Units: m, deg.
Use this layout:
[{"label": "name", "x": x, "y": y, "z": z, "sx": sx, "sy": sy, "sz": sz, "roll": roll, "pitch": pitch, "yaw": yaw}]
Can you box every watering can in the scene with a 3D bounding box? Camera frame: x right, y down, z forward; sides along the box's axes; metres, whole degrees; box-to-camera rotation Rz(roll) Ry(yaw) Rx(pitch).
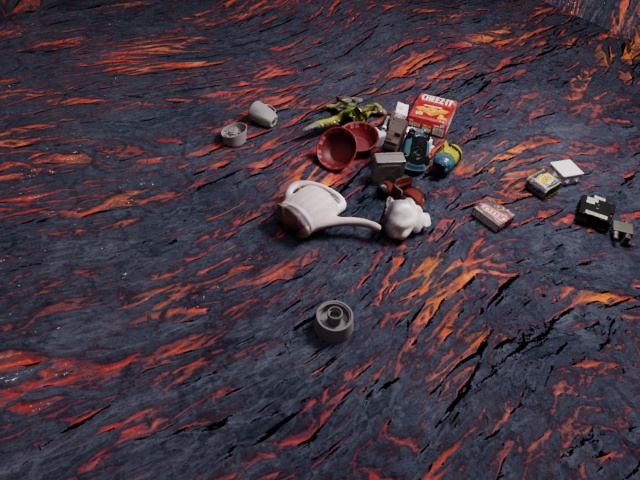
[{"label": "watering can", "x": 0.005, "y": -0.083, "z": 1.642, "sx": 0.351, "sy": 0.101, "sz": 0.227, "roll": 34, "pitch": 53, "yaw": 28}]

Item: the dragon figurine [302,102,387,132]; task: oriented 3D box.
[{"label": "dragon figurine", "x": 0.095, "y": -0.511, "z": 2.115, "sx": 0.411, "sy": 0.120, "sz": 0.247, "roll": -8, "pitch": 29, "yaw": -15}]

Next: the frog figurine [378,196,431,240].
[{"label": "frog figurine", "x": 0.277, "y": -0.063, "z": 1.643, "sx": 0.159, "sy": 0.121, "sz": 0.139, "roll": 17, "pitch": 78, "yaw": 1}]
